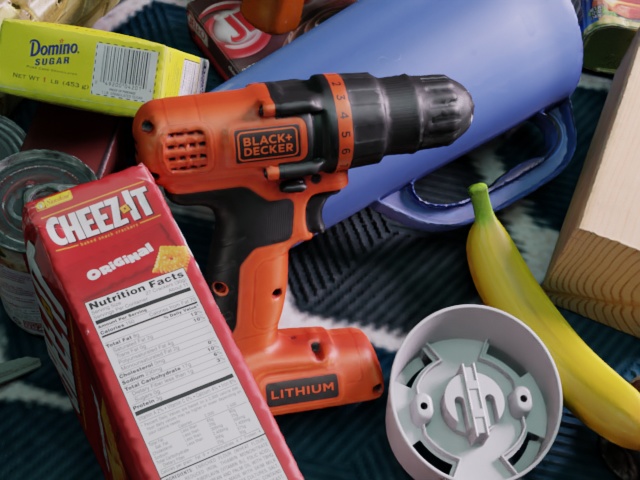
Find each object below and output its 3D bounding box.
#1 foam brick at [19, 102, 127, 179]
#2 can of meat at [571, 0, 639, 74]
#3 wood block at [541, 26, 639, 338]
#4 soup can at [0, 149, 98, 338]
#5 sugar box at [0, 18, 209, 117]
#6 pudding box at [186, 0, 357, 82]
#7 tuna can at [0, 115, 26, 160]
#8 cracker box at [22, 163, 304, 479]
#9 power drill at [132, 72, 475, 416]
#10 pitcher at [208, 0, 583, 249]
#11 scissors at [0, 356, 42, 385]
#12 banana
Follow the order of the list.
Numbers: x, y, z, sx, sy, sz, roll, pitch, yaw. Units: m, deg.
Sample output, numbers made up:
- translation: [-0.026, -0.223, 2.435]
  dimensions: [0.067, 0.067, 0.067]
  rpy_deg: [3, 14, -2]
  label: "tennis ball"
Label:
- translation: [-0.151, -0.039, 0.660]
  dimensions: [0.051, 0.078, 0.053]
  rpy_deg: [10, 55, 0]
  label: "foam brick"
- translation: [0.238, -0.169, 0.798]
  dimensions: [0.102, 0.057, 0.084]
  rpy_deg: [7, 58, -3]
  label: "can of meat"
- translation: [0.224, -0.047, 0.701]
  dimensions: [0.091, 0.090, 0.206]
  rpy_deg: [22, 59, 7]
  label: "wood block"
- translation: [-0.156, 0.005, 0.615]
  dimensions: [0.068, 0.102, 0.068]
  rpy_deg: [3, 57, -4]
  label: "soup can"
- translation: [-0.126, -0.103, 0.654]
  dimensions: [0.093, 0.176, 0.048]
  rpy_deg: [10, 100, -1]
  label: "sugar box"
- translation: [-0.026, -0.150, 0.765]
  dimensions: [0.113, 0.039, 0.090]
  rpy_deg: [-26, 64, -21]
  label: "pudding box"
- translation: [-0.222, -0.039, 0.677]
  dimensions: [0.086, 0.034, 0.086]
  rpy_deg: [3, 58, -5]
  label: "tuna can"
- translation: [-0.078, 0.097, 0.532]
  dimensions: [0.072, 0.164, 0.214]
  rpy_deg: [-20, 63, -20]
  label: "cracker box"
- translation: [-0.004, 0.001, 0.593]
  dimensions: [0.184, 0.188, 0.057]
  rpy_deg: [-7, 22, -10]
  label: "power drill"
- translation: [0.046, -0.085, 0.689]
  dimensions: [0.242, 0.145, 0.149]
  rpy_deg: [-32, 45, -19]
  label: "pitcher"
- translation: [-0.260, 0.083, 0.579]
  dimensions: [0.096, 0.016, 0.201]
  rpy_deg: [40, 44, 18]
  label: "scissors"
- translation: [0.136, 0.056, 0.635]
  dimensions: [0.037, 0.069, 0.198]
  rpy_deg: [-30, 57, -5]
  label: "banana"
